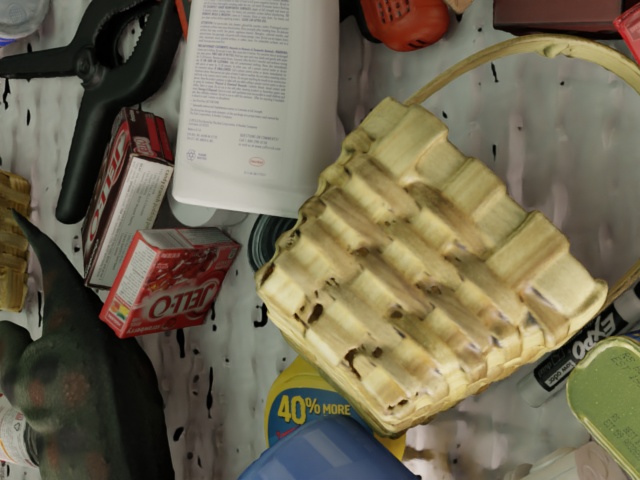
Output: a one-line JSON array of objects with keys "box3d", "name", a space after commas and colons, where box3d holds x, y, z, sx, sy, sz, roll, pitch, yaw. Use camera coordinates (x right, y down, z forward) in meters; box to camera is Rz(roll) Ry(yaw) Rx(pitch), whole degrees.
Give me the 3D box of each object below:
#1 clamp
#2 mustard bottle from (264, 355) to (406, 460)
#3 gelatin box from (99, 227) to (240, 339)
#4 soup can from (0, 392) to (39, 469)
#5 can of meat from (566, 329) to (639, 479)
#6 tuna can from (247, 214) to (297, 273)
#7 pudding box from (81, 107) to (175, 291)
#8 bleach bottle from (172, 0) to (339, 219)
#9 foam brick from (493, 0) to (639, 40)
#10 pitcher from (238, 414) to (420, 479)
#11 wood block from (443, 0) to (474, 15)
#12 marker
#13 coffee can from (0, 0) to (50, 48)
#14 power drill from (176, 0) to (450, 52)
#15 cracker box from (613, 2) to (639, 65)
[{"box3d": [-0.180, -0.138, 0.842, 0.210, 0.036, 0.165, -47, 65, 26], "name": "clamp"}, {"box3d": [0.009, 0.134, 0.692, 0.096, 0.058, 0.191, -1, 90, 33], "name": "mustard bottle"}, {"box3d": [-0.105, 0.029, 0.756, 0.030, 0.089, 0.073, 38, 111, 27], "name": "gelatin box"}, {"box3d": [-0.247, 0.151, 0.881, 0.102, 0.068, 0.068, 1, 92, 37], "name": "soup can"}, {"box3d": [0.183, 0.090, 0.543, 0.102, 0.083, 0.057, 48, 117, 26], "name": "can of meat"}, {"box3d": [-0.005, 0.001, 0.690, 0.086, 0.033, 0.086, -21, 49, 25], "name": "tuna can"}, {"box3d": [-0.144, -0.030, 0.789, 0.090, 0.039, 0.114, -114, 41, -59], "name": "pudding box"}, {"box3d": [-0.027, -0.142, 0.644, 0.103, 0.068, 0.251, 8, 95, 18], "name": "bleach bottle"}, {"box3d": [0.141, -0.139, 0.589, 0.078, 0.052, 0.051, 7, 95, 37], "name": "foam brick"}, {"box3d": [0.060, 0.210, 0.569, 0.243, 0.144, 0.149, 44, 156, 26], "name": "pitcher"}, {"box3d": [0.102, -0.234, 0.554, 0.206, 0.090, 0.090, -46, 53, 11], "name": "wood block"}, {"box3d": [0.158, 0.053, 0.601, 0.121, 0.020, 0.020, -47, 64, 28], "name": "marker"}, {"box3d": [-0.312, -0.198, 0.901, 0.141, 0.102, 0.103, -15, 82, 37], "name": "coffee can"}, {"box3d": [-0.014, -0.189, 0.703, 0.188, 0.057, 0.184, -20, 79, 36], "name": "power drill"}, {"box3d": [0.257, -0.055, 0.481, 0.164, 0.072, 0.214, -33, 71, 25], "name": "cracker box"}]
